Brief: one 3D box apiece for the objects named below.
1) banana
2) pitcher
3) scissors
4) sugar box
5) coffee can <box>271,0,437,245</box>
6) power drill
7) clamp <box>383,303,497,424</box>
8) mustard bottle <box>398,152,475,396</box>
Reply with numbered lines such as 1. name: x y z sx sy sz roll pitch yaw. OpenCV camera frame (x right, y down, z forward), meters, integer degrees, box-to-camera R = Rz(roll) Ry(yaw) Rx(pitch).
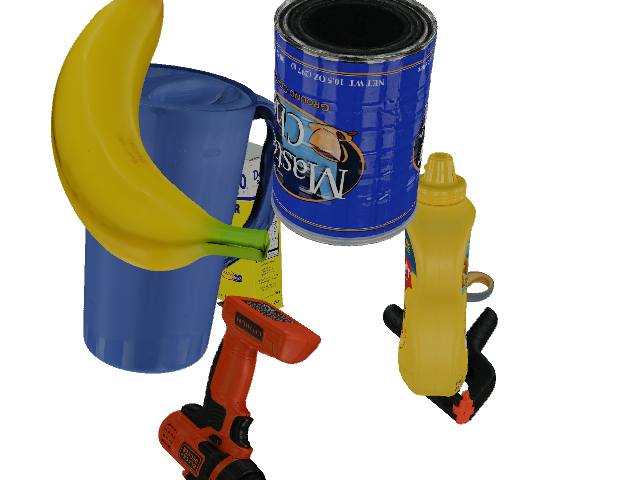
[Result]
1. banana: -0.082 -0.049 0.462 0.069 0.037 0.198 -7 45 -19
2. pitcher: -0.123 -0.018 0.886 0.149 0.243 0.144 15 23 13
3. scissors: 0.128 0.056 1.295 0.201 0.016 0.096 -9 40 -38
4. sugar box: -0.084 -0.016 1.126 0.048 0.176 0.093 -22 29 -36
5. coffee can: 0.019 -0.082 0.705 0.103 0.140 0.103 2 37 -1
6. power drill: -0.069 0.160 1.009 0.057 0.188 0.185 14 12 -48
7. clamp: 0.139 0.115 1.067 0.120 0.039 0.171 -8 36 -9
8. mustard bottle: 0.093 0.022 0.853 0.058 0.192 0.096 2 26 5
